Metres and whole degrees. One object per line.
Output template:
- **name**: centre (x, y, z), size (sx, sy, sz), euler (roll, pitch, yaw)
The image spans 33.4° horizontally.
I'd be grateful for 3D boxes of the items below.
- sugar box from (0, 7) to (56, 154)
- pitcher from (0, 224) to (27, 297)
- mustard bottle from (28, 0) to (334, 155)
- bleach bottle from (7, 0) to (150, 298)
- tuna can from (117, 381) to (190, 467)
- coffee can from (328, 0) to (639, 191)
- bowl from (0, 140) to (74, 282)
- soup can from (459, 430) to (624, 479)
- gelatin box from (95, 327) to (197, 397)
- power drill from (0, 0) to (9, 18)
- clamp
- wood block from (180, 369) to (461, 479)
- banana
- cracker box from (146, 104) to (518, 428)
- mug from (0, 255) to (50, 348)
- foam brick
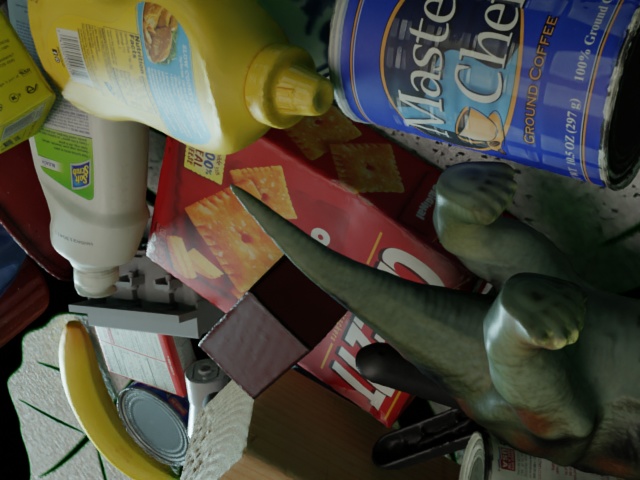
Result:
- **sugar box**: centre (-0.225, -0.139, 0.628), size (0.176, 0.048, 0.093), euler (56, 157, -5)
- **pitcher**: centre (-0.360, -0.049, 0.871), size (0.243, 0.144, 0.149), euler (41, 152, 21)
- **mustard bottle**: centre (-0.071, -0.095, 0.558), size (0.192, 0.058, 0.096), euler (21, 135, 36)
- **bleach bottle**: centre (-0.157, -0.084, 0.699), size (0.103, 0.067, 0.251), euler (19, 117, 36)
- **tuna can**: centre (-0.136, 0.156, 0.942), size (0.086, 0.033, 0.086), euler (22, 132, 26)
- **coffee can**: centre (0.089, -0.091, 0.511), size (0.140, 0.102, 0.103), euler (19, 132, 28)
- **bowl**: centre (-0.211, -0.049, 0.793), size (0.162, 0.055, 0.162), euler (56, 179, 0)
- **soup can**: centre (0.136, 0.150, 0.616), size (0.102, 0.068, 0.068), euler (10, 133, -3)
- **gelatin box**: centre (-0.147, 0.087, 0.901), size (0.089, 0.030, 0.073), euler (13, 130, 32)
- **power drill**: centre (-0.272, -0.168, 0.787), size (0.184, 0.057, 0.188), euler (54, 136, -3)
- **clamp**: centre (0.104, 0.107, 0.652), size (0.171, 0.039, 0.120), euler (5, 144, 2)
- **wood block**: centre (0.016, 0.177, 0.724), size (0.206, 0.090, 0.090), euler (32, 126, -18)
- **banana**: centre (-0.194, 0.163, 0.998), size (0.070, 0.037, 0.197), euler (-29, 106, 18)
- **cracker box**: centre (-0.004, 0.001, 0.684), size (0.214, 0.072, 0.164), euler (34, 137, 13)
- **mug**: centre (-0.309, 0.048, 0.965), size (0.117, 0.081, 0.093), euler (27, 135, 21)
- **foam brick**: centre (-0.028, 0.051, 0.649), size (0.051, 0.052, 0.078), euler (45, 139, 0)
